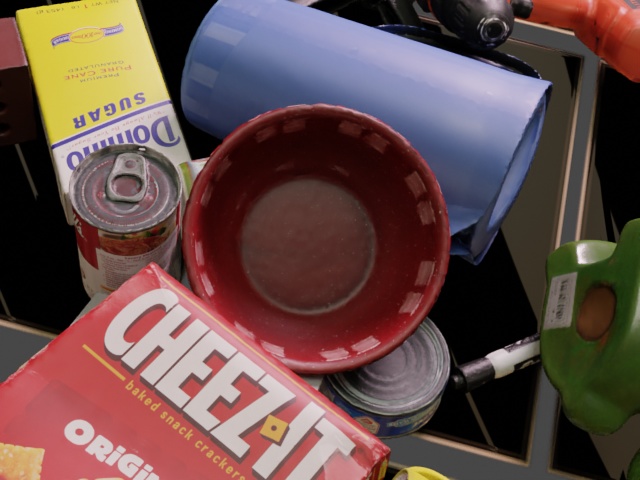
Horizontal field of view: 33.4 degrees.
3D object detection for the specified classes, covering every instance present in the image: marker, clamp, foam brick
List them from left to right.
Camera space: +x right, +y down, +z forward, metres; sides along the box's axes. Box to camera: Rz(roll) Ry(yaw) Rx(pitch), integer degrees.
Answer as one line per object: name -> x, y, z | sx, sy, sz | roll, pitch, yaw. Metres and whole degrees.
foam brick -> -0.234, -0.110, 0.758 | 0.053, 0.078, 0.051 | -12, 56, -15
clamp -> 0.051, -0.204, 0.881 | 0.164, 0.036, 0.209 | 23, 55, 3
marker -> 0.140, 0.074, 0.710 | 0.121, 0.020, 0.020 | -19, 60, -19

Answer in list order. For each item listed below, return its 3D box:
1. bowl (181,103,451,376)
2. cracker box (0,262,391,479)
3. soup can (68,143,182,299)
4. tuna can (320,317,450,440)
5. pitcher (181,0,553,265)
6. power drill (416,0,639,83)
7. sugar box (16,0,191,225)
bowl -> -0.004, 0.001, 0.656 | 0.162, 0.055, 0.162 | 1, 86, -7
cracker box -> -0.095, 0.132, 0.499 | 0.164, 0.072, 0.213 | 36, 57, 17
soup can -> -0.122, -0.004, 0.682 | 0.068, 0.102, 0.068 | 3, 55, -5
tuna can -> 0.040, 0.082, 0.684 | 0.086, 0.034, 0.086 | 3, 55, -5
pitcher -> 0.035, -0.095, 0.754 | 0.243, 0.149, 0.145 | 24, 99, 13
power drill -> 0.166, -0.175, 0.812 | 0.187, 0.057, 0.184 | 13, 30, -18
sugar box -> -0.159, -0.100, 0.779 | 0.093, 0.048, 0.176 | -14, 57, -16
